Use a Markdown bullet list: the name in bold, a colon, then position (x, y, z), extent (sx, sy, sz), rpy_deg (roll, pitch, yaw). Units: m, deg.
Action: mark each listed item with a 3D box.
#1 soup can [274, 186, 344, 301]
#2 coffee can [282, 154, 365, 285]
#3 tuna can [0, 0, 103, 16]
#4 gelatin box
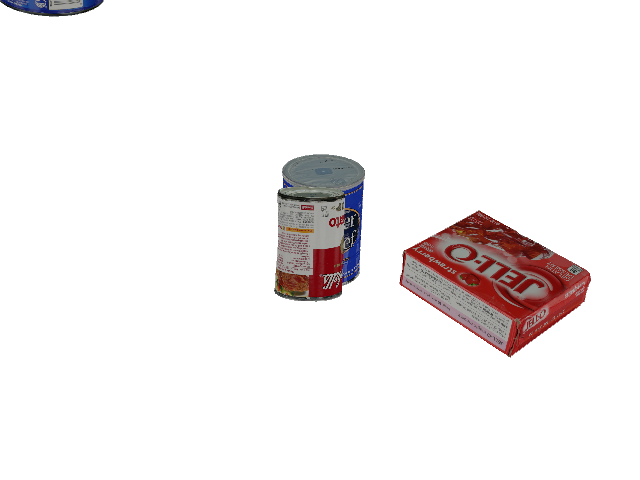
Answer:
- **soup can**: position (-0.011, 0.002, 1.049), extent (0.068, 0.102, 0.068), rpy_deg (2, 13, -1)
- **coffee can**: position (0.002, -0.025, 1.349), extent (0.103, 0.140, 0.103), rpy_deg (1, 27, -1)
- **tuna can**: position (-0.202, -0.200, 0.797), extent (0.086, 0.034, 0.086), rpy_deg (6, 36, -4)
- **gelatin box**: position (0.105, 0.023, 0.644), extent (0.073, 0.030, 0.089), rpy_deg (-26, 46, -37)
